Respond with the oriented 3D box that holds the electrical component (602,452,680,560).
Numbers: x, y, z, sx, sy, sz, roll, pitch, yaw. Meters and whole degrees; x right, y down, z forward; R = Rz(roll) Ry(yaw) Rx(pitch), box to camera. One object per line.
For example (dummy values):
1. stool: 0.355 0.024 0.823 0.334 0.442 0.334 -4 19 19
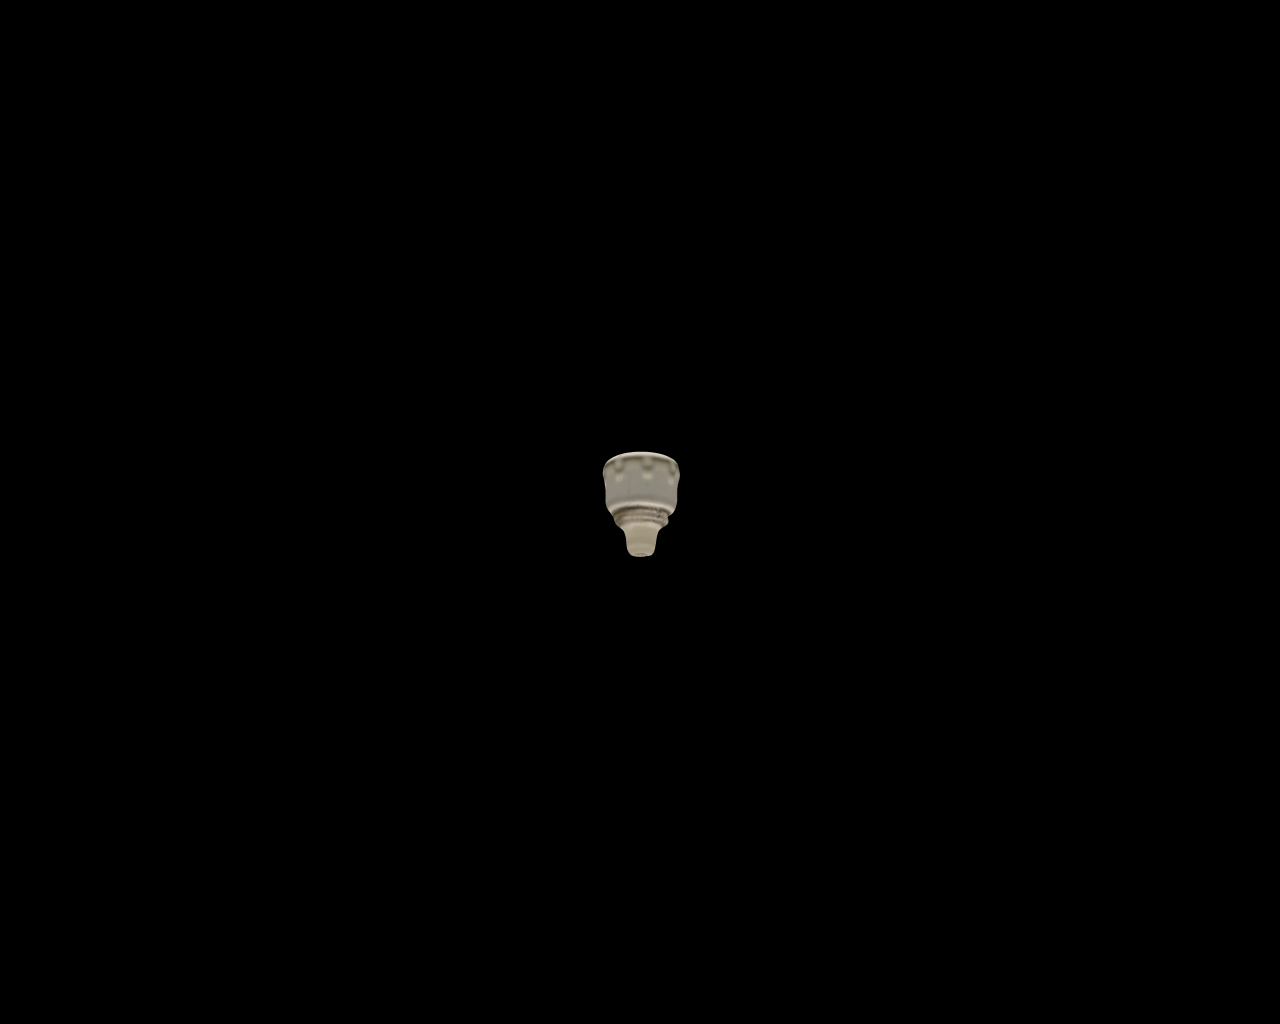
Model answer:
1. electrical component: 0.001 -0.003 0.650 0.048 0.062 0.048 0 -16 0
